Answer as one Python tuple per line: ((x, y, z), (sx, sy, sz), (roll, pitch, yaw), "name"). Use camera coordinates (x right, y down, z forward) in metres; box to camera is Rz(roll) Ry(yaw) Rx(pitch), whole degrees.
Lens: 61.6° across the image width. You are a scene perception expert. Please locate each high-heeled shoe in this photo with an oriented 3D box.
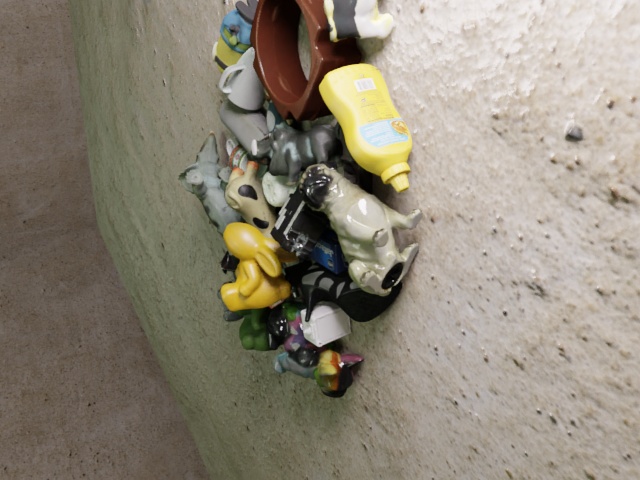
((0.056, 0.073, 0.985), (0.249, 0.145, 0.086), (-21, 127, 36), "high-heeled shoe")

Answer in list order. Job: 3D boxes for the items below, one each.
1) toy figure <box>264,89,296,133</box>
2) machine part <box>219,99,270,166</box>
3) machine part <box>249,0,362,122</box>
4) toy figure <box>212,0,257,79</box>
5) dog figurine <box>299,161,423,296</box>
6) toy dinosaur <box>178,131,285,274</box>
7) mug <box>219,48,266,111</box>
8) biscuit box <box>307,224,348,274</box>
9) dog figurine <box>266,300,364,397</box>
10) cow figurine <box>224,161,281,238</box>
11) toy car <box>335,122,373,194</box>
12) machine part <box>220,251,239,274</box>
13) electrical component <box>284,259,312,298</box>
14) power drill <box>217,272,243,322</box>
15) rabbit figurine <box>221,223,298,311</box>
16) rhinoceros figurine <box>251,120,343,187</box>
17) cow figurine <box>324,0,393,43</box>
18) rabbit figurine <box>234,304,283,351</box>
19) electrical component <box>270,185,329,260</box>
((-0.075, -0.256, 1.013), (0.064, 0.058, 0.154), (0, 104, 36), "toy figure")
((-0.141, -0.230, 1.117), (0.243, 0.079, 0.079), (48, 142, 35), "machine part")
((-0.027, -0.313, 0.870), (0.201, 0.087, 0.201), (61, 147, 20), "machine part")
((-0.161, -0.390, 1.063), (0.180, 0.082, 0.089), (-36, 72, 57), "toy figure")
((0.046, -0.016, 0.834), (0.191, 0.121, 0.172), (34, 127, 35), "dog figurine")
((-0.220, -0.067, 1.308), (0.404, 0.131, 0.192), (60, 166, 3), "toy dinosaur")
((-0.141, -0.321, 1.047), (0.107, 0.109, 0.081), (-53, 53, 39), "mug")
((-0.002, -0.003, 1.015), (0.203, 0.059, 0.062), (29, 129, 50), "biscuit box")
((-0.010, 0.222, 1.107), (0.219, 0.108, 0.191), (-3, 100, 56), "dog figurine")
((-0.121, -0.052, 1.114), (0.086, 0.127, 0.194), (-7, 139, 39), "cow figurine")
((0.058, -0.103, 0.871), (0.089, 0.053, 0.201), (32, 130, 46), "toy car")
((-0.186, 0.064, 1.313), (0.139, 0.084, 0.039), (9, 148, 35), "machine part")
((-0.044, 0.070, 1.121), (0.021, 0.063, 0.094), (-8, 97, 60), "electrical component")
((-0.198, 0.171, 1.423), (0.207, 0.086, 0.232), (-26, 81, 64), "power drill")
((-0.130, 0.046, 1.051), (0.163, 0.122, 0.173), (-1, 117, 34), "rabbit figurine")
((-0.045, -0.156, 0.943), (0.190, 0.073, 0.112), (-1, 114, 40), "rhinoceros figurine")
((0.049, -0.350, 0.709), (0.068, 0.098, 0.167), (45, 141, 50), "cow figurine")
((-0.131, 0.159, 1.236), (0.121, 0.159, 0.170), (27, 108, 27), "rabbit figurine")
((-0.031, -0.038, 0.940), (0.115, 0.058, 0.134), (-57, 19, 5), "electrical component")
